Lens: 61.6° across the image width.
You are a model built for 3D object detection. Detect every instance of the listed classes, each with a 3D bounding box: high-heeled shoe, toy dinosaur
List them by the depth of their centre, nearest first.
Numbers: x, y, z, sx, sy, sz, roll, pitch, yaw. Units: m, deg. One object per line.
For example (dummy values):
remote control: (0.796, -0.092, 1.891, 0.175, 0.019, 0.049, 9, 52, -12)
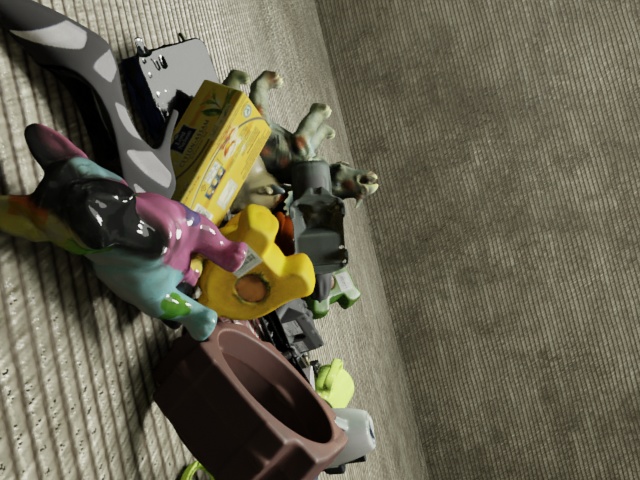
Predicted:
high-heeled shoe: (-0.237, -0.116, 0.532, 0.248, 0.086, 0.145, 33, 73, -48)
toy dinosaur: (-0.095, -0.173, 0.926, 0.192, 0.405, 0.131, -66, -171, -14)

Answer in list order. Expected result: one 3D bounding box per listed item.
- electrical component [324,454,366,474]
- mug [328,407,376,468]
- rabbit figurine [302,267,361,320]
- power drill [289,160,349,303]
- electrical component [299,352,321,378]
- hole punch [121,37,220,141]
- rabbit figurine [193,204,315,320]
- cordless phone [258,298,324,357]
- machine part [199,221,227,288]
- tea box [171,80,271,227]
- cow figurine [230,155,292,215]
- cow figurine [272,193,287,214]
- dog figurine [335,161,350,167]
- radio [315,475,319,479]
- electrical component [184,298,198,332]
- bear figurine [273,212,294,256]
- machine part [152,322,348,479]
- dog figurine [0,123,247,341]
electrical component: (0.023, 0.377, 0.965, 0.048, 0.119, 0.074, -66, 137, -70)
mug: (0.019, 0.267, 0.750, 0.081, 0.107, 0.109, -96, 168, -45)
rabbit figurine: (-0.020, 0.095, 1.125, 0.159, 0.121, 0.170, 60, -26, 6)
power drill: (-0.002, -0.002, 0.788, 0.207, 0.086, 0.231, -65, 152, -83)
electrical component: (-0.031, 0.227, 1.062, 0.078, 0.045, 0.102, -89, 161, -48)
hole punch: (-0.203, -0.196, 0.711, 0.116, 0.092, 0.142, -38, 121, -45)
rabbit figurine: (-0.091, 0.025, 0.668, 0.121, 0.162, 0.173, 38, 20, -24)
cordless phone: (-0.067, 0.115, 0.999, 0.146, 0.089, 0.184, 63, 6, -45)
machine part: (-0.155, 0.015, 0.766, 0.084, 0.039, 0.139, 62, 18, -22)
tea box: (-0.142, -0.102, 0.683, 0.169, 0.068, 0.098, -63, 157, -12)
cow figurine: (-0.122, -0.114, 0.843, 0.085, 0.127, 0.194, -26, 100, -75)
cow figurine: (-0.083, -0.049, 1.086, 0.167, 0.068, 0.098, -92, 159, -53)
dog figurine: (-0.015, -0.058, 1.081, 0.172, 0.121, 0.190, 105, -7, -83)
radio: (-0.056, 0.314, 0.793, 0.229, 0.073, 0.131, -34, 108, -79)
electrical component: (-0.155, 0.111, 0.687, 0.093, 0.021, 0.063, 60, 20, -51)
bear figurine: (-0.094, 0.033, 0.889, 0.196, 0.132, 0.120, -47, 122, -57)
machine part: (-0.076, 0.189, 0.603, 0.201, 0.087, 0.201, 44, 2, 19)
dog figurine: (-0.186, -0.007, 0.490, 0.219, 0.192, 0.108, 37, 74, -34)
